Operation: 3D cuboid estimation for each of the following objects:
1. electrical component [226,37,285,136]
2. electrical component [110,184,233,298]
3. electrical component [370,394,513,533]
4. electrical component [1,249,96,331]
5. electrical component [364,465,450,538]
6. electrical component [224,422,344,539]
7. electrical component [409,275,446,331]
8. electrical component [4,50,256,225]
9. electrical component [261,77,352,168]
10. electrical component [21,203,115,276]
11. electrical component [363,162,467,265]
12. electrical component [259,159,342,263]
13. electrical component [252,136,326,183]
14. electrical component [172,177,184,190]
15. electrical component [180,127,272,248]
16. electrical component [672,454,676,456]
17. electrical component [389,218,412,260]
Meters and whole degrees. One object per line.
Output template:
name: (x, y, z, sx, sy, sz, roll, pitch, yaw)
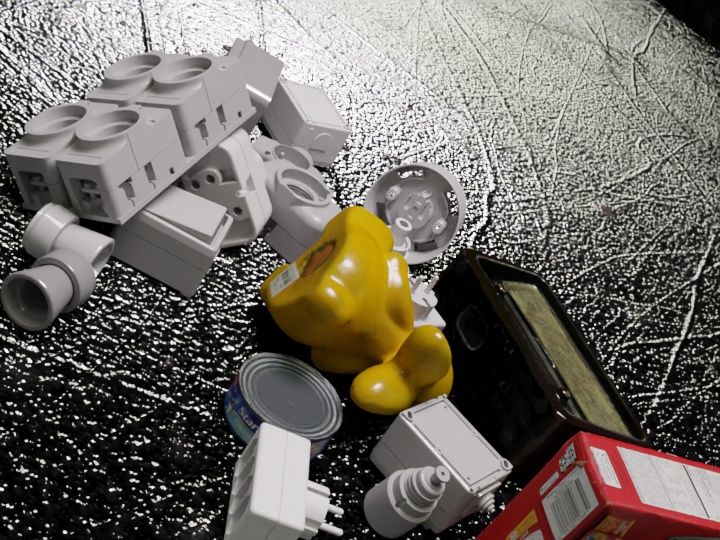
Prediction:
electrical component: (-0.126, -0.183, 1.113, 0.057, 0.078, 0.113, 29, 30, -12)
electrical component: (-0.160, -0.035, 0.883, 0.096, 0.061, 0.061, 29, 30, -7)
electrical component: (0.064, 0.154, 0.818, 0.096, 0.061, 0.062, 46, 32, 22)
electrical component: (-0.222, 0.013, 0.772, 0.045, 0.045, 0.055, 36, 30, 5)
electrical component: (0.036, 0.162, 0.771, 0.040, 0.078, 0.040, 23, 45, -25)
electrical component: (-0.045, 0.158, 0.725, 0.076, 0.047, 0.083, 24, 31, -15)
electrical component: (0.043, 0.033, 0.959, 0.066, 0.076, 0.047, 1, 43, -42)
electrical component: (-0.185, -0.118, 0.882, 0.105, 0.060, 0.186, 9, 39, 29)
electrical component: (-0.063, -0.159, 1.154, 0.062, 0.061, 0.096, 6, 40, -38)
electrical component: (-0.222, -0.019, 0.819, 0.055, 0.045, 0.045, 33, 30, 1)
electrical component: (0.058, -0.060, 1.093, 0.099, 0.099, 0.064, 37, 24, 8)
electrical component: (-0.065, -0.057, 1.007, 0.095, 0.059, 0.054, 42, 31, 15)
electrical component: (-0.071, -0.101, 1.079, 0.077, 0.044, 0.079, 35, 30, 4)
electrical component: (-0.186, -0.091, 0.957, 0.066, 0.048, 0.055, -1, 52, -44)
electrical component: (-0.117, -0.075, 0.950, 0.054, 0.095, 0.059, -9, 25, 18)
electrical component: (0.286, 0.209, 0.934, 0.052, 0.073, 0.138, 27, 31, -10)
electrical component: (0.028, -0.022, 1.039, 0.048, 0.062, 0.048, 21, 37, -16)
